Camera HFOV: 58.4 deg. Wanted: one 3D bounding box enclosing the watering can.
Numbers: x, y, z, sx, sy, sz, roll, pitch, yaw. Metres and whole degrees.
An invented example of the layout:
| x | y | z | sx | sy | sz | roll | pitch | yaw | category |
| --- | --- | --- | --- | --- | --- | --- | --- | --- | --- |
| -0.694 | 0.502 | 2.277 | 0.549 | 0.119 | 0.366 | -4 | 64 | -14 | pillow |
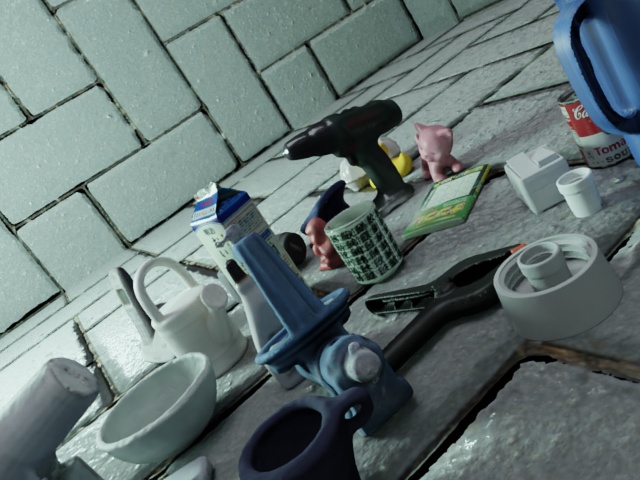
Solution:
| x | y | z | sx | sy | sz | roll | pitch | yaw | category |
| --- | --- | --- | --- | --- | --- | --- | --- | --- | --- |
| -0.195 | 0.107 | 0.855 | 0.172 | 0.194 | 0.101 | -26 | 18 | 21 | watering can |

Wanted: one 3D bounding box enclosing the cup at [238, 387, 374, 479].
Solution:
| x | y | z | sx | sy | sz | roll | pitch | yaw | category |
| --- | --- | --- | --- | --- | --- | --- | --- | --- | --- |
| 0.007 | 0.181 | 0.460 | 0.118 | 0.095 | 0.091 | -35 | 17 | -8 | cup |

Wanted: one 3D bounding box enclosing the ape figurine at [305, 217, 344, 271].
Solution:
| x | y | z | sx | sy | sz | roll | pitch | yaw | category |
| --- | --- | --- | --- | --- | --- | --- | --- | --- | --- |
| 0.009 | 0.003 | 0.954 | 0.076 | 0.092 | 0.078 | -29 | 17 | 11 | ape figurine |

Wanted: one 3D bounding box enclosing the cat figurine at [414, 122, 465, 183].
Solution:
| x | y | z | sx | sy | sz | roll | pitch | yaw | category |
| --- | --- | --- | --- | --- | --- | --- | --- | --- | --- |
| 0.204 | -0.168 | 1.034 | 0.067 | 0.118 | 0.127 | -33 | 17 | -1 | cat figurine |

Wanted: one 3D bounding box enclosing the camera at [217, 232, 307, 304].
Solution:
| x | y | z | sx | sy | sz | roll | pitch | yaw | category |
| --- | --- | --- | --- | --- | --- | --- | --- | --- | --- |
| -0.104 | 0.031 | 1.066 | 0.136 | 0.101 | 0.143 | -17 | 23 | 41 | camera |

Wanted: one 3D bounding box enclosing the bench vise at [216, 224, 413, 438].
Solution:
| x | y | z | sx | sy | sz | roll | pitch | yaw | category |
| --- | --- | --- | --- | --- | --- | --- | --- | --- | --- |
| -0.005 | 0.072 | 0.566 | 0.206 | 0.220 | 0.122 | -10 | 28 | 52 | bench vise |

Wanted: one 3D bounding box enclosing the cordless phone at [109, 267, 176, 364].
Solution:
| x | y | z | sx | sy | sz | roll | pitch | yaw | category |
| --- | --- | --- | --- | --- | --- | --- | --- | --- | --- |
| -0.298 | 0.125 | 1.004 | 0.147 | 0.185 | 0.094 | -15 | 24 | 45 | cordless phone |

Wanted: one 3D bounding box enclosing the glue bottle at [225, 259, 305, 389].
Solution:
| x | y | z | sx | sy | sz | roll | pitch | yaw | category |
| --- | --- | --- | --- | --- | --- | --- | --- | --- | --- |
| -0.060 | 0.093 | 0.689 | 0.078 | 0.173 | 0.037 | -36 | 18 | -12 | glue bottle |

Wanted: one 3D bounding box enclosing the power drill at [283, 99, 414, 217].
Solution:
| x | y | z | sx | sy | sz | roll | pitch | yaw | category |
| --- | --- | --- | --- | --- | --- | --- | --- | --- | --- |
| 0.073 | -0.144 | 1.049 | 0.230 | 0.209 | 0.075 | -37 | 18 | -13 | power drill |

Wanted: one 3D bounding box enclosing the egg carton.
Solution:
| x | y | z | sx | sy | sz | roll | pitch | yaw | category |
| --- | --- | --- | --- | --- | --- | --- | --- | --- | --- |
| 0.114 | -0.174 | 1.300 | 0.150 | 0.069 | 0.107 | -30 | 17 | 9 | egg carton |

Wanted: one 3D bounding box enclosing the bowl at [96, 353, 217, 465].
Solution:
| x | y | z | sx | sy | sz | roll | pitch | yaw | category |
| --- | --- | --- | --- | --- | --- | --- | --- | --- | --- |
| -0.192 | 0.225 | 0.728 | 0.167 | 0.075 | 0.167 | -30 | 17 | 10 | bowl |

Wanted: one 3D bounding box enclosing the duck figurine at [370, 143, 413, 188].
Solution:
| x | y | z | sx | sy | sz | roll | pitch | yaw | category |
| --- | --- | --- | --- | --- | --- | --- | --- | --- | --- |
| 0.137 | -0.167 | 1.209 | 0.104 | 0.086 | 0.078 | -20 | 21 | 35 | duck figurine |

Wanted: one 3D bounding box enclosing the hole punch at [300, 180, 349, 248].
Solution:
| x | y | z | sx | sy | sz | roll | pitch | yaw | category |
| --- | --- | --- | --- | --- | --- | --- | --- | --- | --- |
| 0.012 | -0.051 | 1.103 | 0.100 | 0.091 | 0.109 | -14 | 25 | 46 | hole punch |

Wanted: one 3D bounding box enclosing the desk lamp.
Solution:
| x | y | z | sx | sy | sz | roll | pitch | yaw | category |
| --- | --- | --- | --- | --- | --- | --- | --- | --- | --- |
| -0.250 | 0.232 | 0.570 | 0.203 | 0.214 | 0.117 | -33 | 17 | -1 | desk lamp |
